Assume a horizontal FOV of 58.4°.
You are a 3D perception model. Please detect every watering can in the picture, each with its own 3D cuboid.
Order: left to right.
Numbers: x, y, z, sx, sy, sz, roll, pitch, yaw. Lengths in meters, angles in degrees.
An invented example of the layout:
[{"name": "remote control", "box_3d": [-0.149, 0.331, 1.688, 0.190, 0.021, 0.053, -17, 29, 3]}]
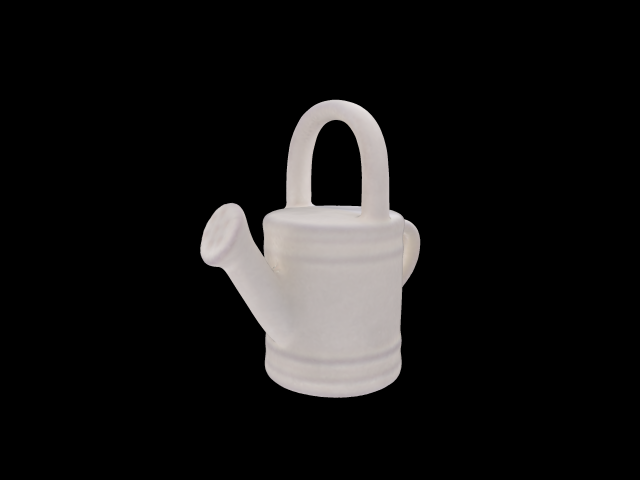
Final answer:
[{"name": "watering can", "box_3d": [0.005, 0.002, 0.398, 0.100, 0.194, 0.173, 6, 12, 30]}]
